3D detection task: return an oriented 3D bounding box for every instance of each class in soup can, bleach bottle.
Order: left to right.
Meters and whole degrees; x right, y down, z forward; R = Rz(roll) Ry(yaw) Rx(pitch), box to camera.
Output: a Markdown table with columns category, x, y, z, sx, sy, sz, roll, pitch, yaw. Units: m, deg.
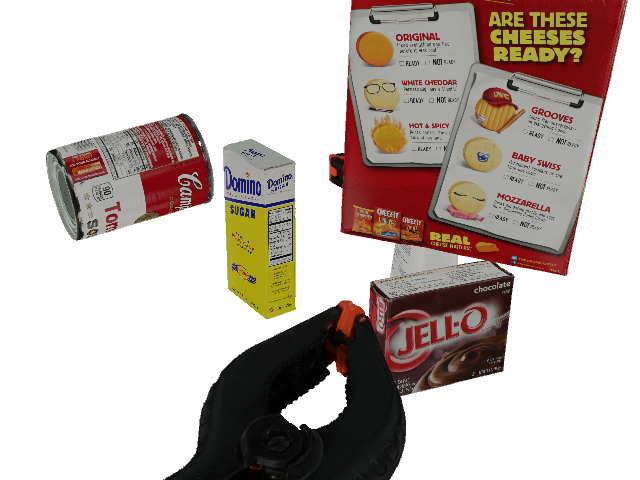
| category | x | y | z | sx | sy | sz | roll | pitch | yaw |
| --- | --- | --- | --- | --- | --- | --- | --- | --- | --- |
| soup can | -0.136 | -0.046 | 0.761 | 0.102 | 0.068 | 0.069 | -18 | 7 | -22 |
| bleach bottle | 0.127 | -0.047 | 1.203 | 0.068 | 0.251 | 0.102 | -1 | 23 | -13 |

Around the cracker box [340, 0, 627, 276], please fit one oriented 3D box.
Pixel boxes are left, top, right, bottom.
| category | x | y | z | sx | sy | sz | roll | pitch | yaw |
| --- | --- | --- | --- | --- | --- | --- | --- | --- | --- |
| cracker box | 0.103 | -0.091 | 0.706 | 0.164 | 0.214 | 0.072 | 11 | 39 | 12 |

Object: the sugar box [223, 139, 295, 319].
| category | x | y | z | sx | sy | sz | roll | pitch | yaw |
| --- | --- | --- | --- | --- | --- | --- | --- | --- | --- |
| sugar box | -0.067 | -0.013 | 1.164 | 0.048 | 0.176 | 0.093 | -17 | 29 | -29 |

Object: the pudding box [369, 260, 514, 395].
| category | x | y | z | sx | sy | sz | roll | pitch | yaw |
| --- | --- | --- | --- | --- | --- | --- | --- | --- | --- |
| pudding box | 0.093 | 0.068 | 0.837 | 0.113 | 0.090 | 0.039 | -11 | 30 | -23 |

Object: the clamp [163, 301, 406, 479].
| category | x | y | z | sx | sy | sz | roll | pitch | yaw |
| --- | --- | --- | --- | --- | --- | --- | --- | --- | --- |
| clamp | -0.008 | 0.092 | 0.388 | 0.120 | 0.039 | 0.171 | 25 | 49 | 18 |

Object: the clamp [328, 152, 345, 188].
| category | x | y | z | sx | sy | sz | roll | pitch | yaw |
| --- | --- | --- | --- | --- | --- | --- | --- | --- | --- |
| clamp | 0.113 | -0.059 | 1.000 | 0.210 | 0.036 | 0.164 | 12 | 32 | 21 |
